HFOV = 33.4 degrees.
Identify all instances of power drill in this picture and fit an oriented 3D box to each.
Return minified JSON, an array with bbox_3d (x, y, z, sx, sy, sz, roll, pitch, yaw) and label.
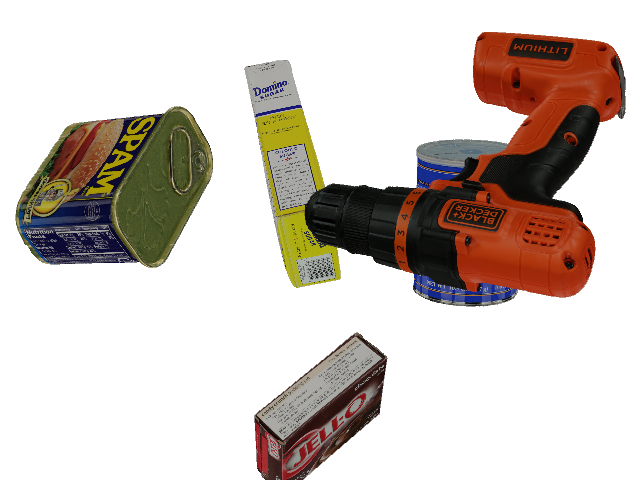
[{"bbox_3d":[0.102,-0.052,0.677,0.185,0.187,0.057,13,-34,27],"label":"power drill"}]

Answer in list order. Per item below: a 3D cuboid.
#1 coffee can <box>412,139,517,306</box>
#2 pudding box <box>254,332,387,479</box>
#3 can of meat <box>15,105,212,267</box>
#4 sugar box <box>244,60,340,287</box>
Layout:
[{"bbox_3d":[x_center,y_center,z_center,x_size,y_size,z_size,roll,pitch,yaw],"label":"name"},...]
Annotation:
[{"bbox_3d":[0.142,-0.019,1.027,0.103,0.140,0.103,0,16,0],"label":"coffee can"},{"bbox_3d":[0.000,0.136,0.838,0.039,0.090,0.113,39,61,24],"label":"pudding box"},{"bbox_3d":[-0.126,-0.032,0.652,0.084,0.102,0.057,-2,-44,29],"label":"can of meat"},{"bbox_3d":[-0.023,-0.057,0.875,0.048,0.176,0.093,-11,-39,-1],"label":"sugar box"}]
